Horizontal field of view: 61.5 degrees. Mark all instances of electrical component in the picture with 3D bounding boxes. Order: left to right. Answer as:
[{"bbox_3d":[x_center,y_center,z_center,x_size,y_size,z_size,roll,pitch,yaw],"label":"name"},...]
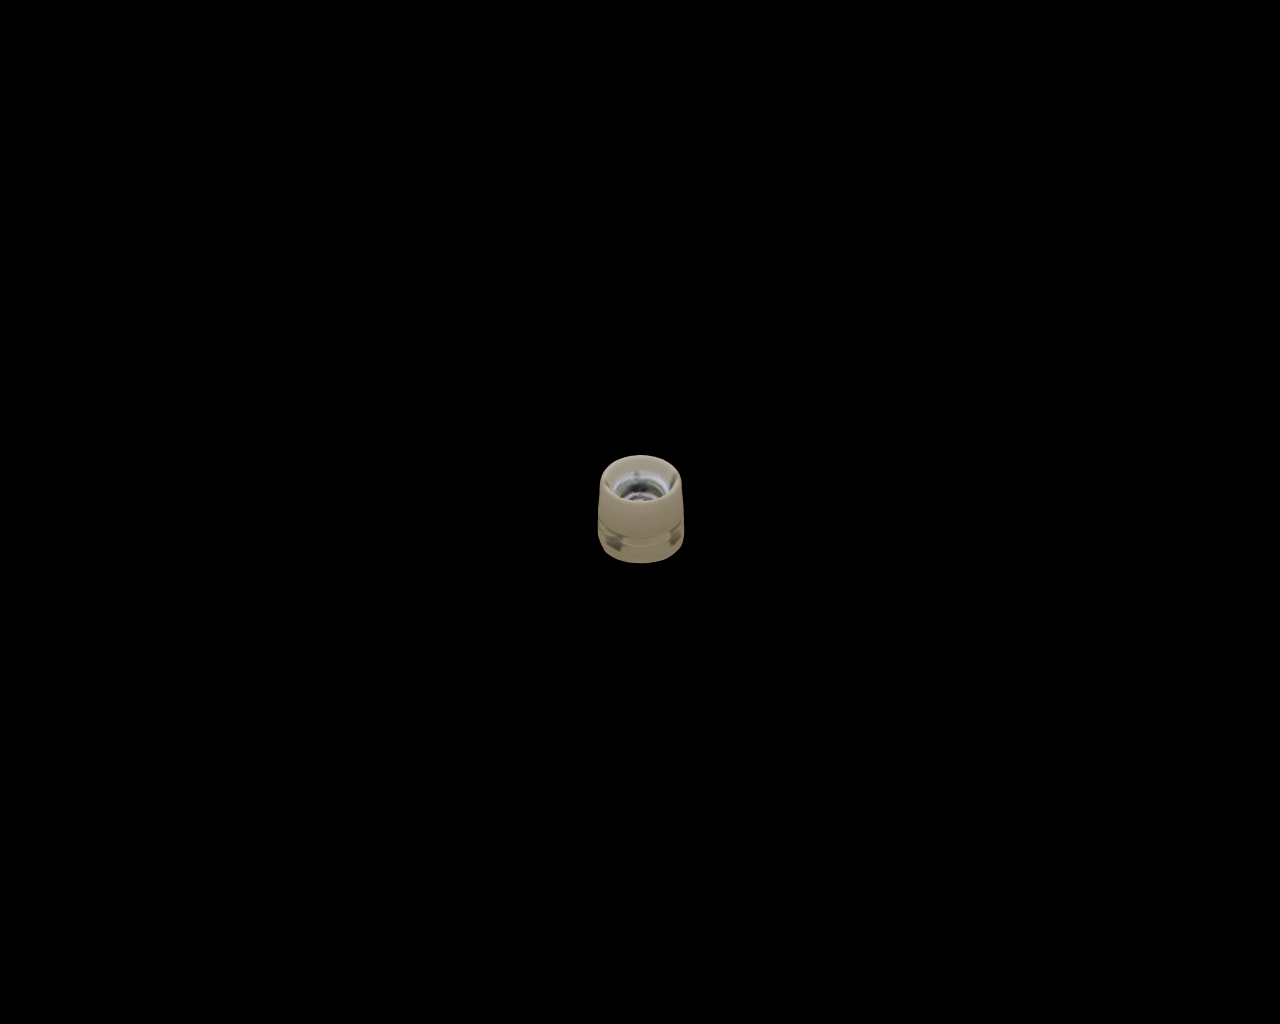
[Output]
[{"bbox_3d":[0.001,-0.003,0.650,0.055,0.047,0.055,0,39,0],"label":"electrical component"}]
